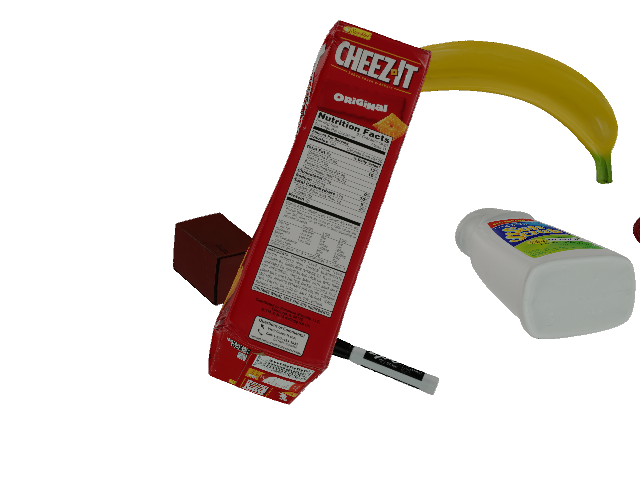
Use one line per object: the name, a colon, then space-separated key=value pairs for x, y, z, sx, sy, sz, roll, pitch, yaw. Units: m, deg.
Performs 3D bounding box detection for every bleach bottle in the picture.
bleach bottle: x=0.178 y=0.015 z=0.959 sx=0.102 sy=0.068 sz=0.251 roll=-6 pitch=15 yaw=-13

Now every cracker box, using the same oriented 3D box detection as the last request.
cracker box: x=-0.006 y=-0.011 z=0.700 sx=0.072 sy=0.213 sz=0.164 roll=20 pitch=-17 yaw=-2

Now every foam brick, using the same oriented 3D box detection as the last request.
foam brick: x=-0.097 y=0.016 z=1.001 sx=0.052 sy=0.051 sz=0.078 roll=-14 pitch=34 yaw=-34

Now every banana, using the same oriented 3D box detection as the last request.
banana: x=0.145 y=-0.110 z=0.794 sx=0.197 sy=0.069 sz=0.037 roll=23 pitch=-2 yaw=-6

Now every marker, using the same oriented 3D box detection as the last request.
marker: x=0.062 y=0.127 z=1.091 sx=0.121 sy=0.020 sz=0.020 roll=21 pitch=4 yaw=11

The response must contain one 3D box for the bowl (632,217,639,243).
bowl: x=0.417 y=0.018 z=1.149 sx=0.162 sy=0.055 sz=0.162 roll=-1 pitch=25 yaw=0
